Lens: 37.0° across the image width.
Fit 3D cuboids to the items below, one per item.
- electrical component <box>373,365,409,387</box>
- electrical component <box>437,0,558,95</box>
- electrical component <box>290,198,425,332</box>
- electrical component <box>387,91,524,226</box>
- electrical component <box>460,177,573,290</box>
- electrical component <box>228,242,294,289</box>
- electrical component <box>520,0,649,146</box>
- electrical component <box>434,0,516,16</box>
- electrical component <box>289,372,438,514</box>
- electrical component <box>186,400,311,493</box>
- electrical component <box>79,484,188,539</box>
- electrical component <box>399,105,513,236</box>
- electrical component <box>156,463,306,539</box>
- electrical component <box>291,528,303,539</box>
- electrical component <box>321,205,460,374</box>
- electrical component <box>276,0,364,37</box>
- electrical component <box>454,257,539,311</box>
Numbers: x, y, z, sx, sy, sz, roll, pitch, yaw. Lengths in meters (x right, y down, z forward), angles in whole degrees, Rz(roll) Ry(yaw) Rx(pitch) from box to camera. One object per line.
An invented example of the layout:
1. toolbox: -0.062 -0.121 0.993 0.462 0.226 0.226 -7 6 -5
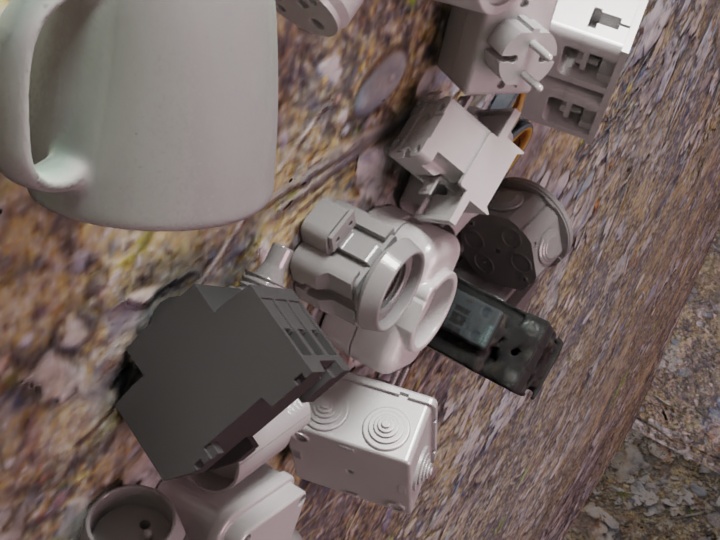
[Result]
1. electrical component: 0.017 0.106 0.802 0.076 0.047 0.066 -67 159 10
2. electrical component: 0.088 -0.130 0.620 0.047 0.076 0.065 -6 129 -25
3. electrical component: 0.000 0.000 0.616 0.058 0.057 0.078 -52 157 -25
4. electrical component: 0.055 -0.070 0.647 0.064 0.042 0.081 35 79 -26
5. electrical component: 0.121 -0.028 0.842 0.051 0.080 0.080 -41 151 -34
6. electrical component: -0.052 0.016 0.545 0.061 0.035 0.035 -65 160 -3
7. electrical component: 0.163 -0.193 0.709 0.105 0.060 0.186 91 21 -66
8. electrical component: 0.069 -0.183 0.549 0.108 0.060 0.108 -49 156 -31
9. electrical component: 0.001 0.111 0.701 0.099 0.100 0.048 85 25 -55
10. electrical component: -0.061 0.086 0.596 0.081 0.043 0.043 -29 141 -56
11. electrical component: -0.124 0.159 0.533 0.079 0.044 0.077 -43 152 -42
12. electrical component: 0.066 -0.058 0.720 0.077 0.044 0.079 -58 159 -12
13. electrical component: -0.085 0.167 0.619 0.078 0.057 0.113 -21 135 -61
14. electrical component: -0.066 0.192 0.715 0.045 0.045 0.055 -65 160 7
15. electrical component: 0.022 0.014 0.684 0.054 0.059 0.095 -15 129 -63
16. electrical component: -0.012 -0.131 0.443 0.055 0.045 0.045 -58 159 -11
17. electrical component: 0.106 0.034 0.905 0.062 0.061 0.096 -44 153 -41
